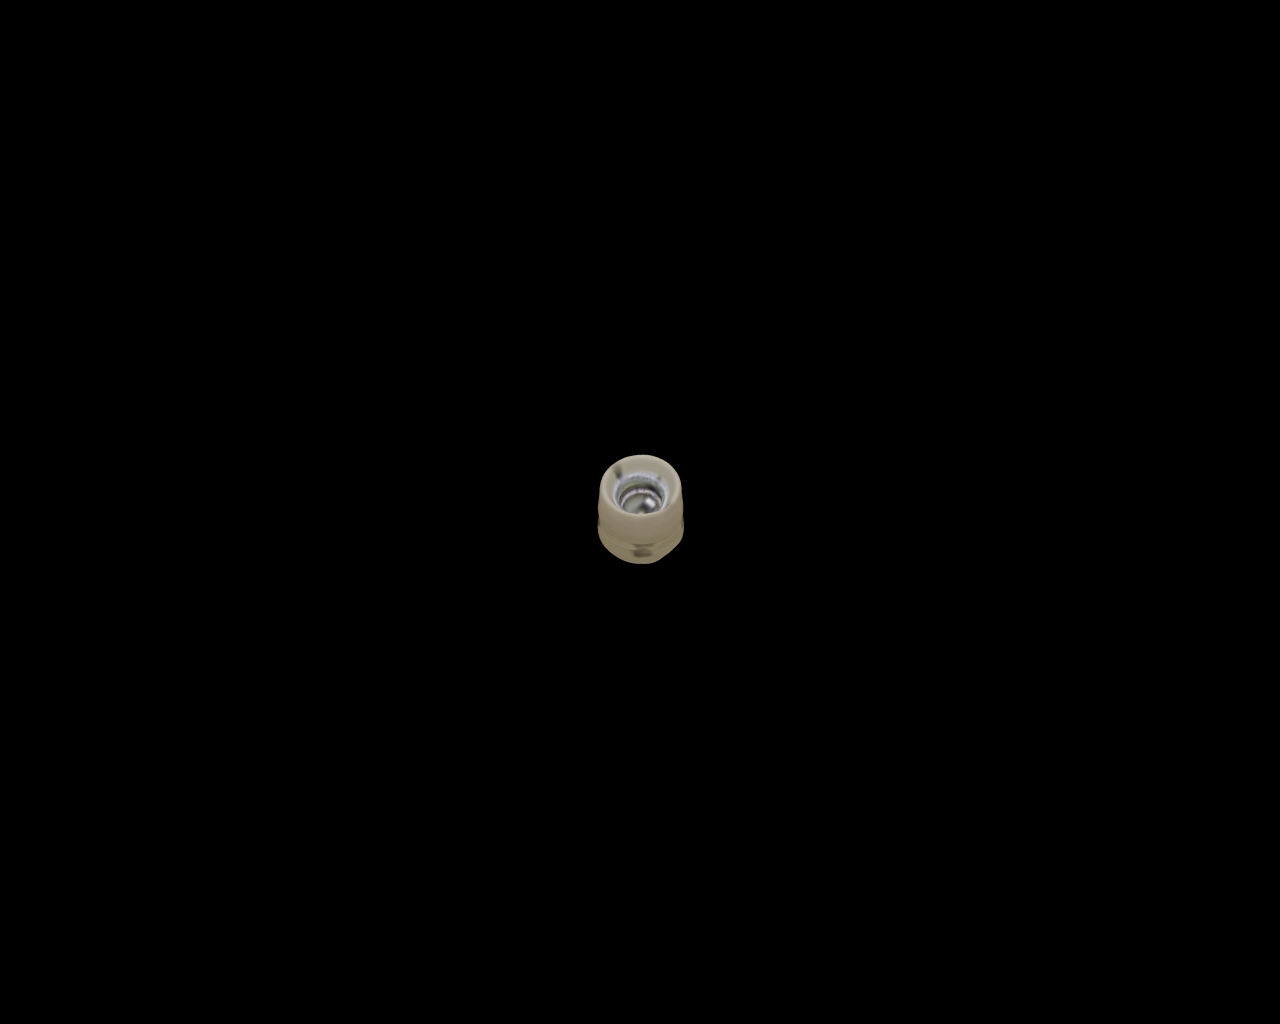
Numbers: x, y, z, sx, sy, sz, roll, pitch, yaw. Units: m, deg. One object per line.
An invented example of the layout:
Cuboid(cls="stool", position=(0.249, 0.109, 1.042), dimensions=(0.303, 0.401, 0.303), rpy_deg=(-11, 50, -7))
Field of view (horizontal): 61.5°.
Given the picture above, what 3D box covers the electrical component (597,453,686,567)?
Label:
Cuboid(cls="electrical component", position=(0.001, -0.003, 0.650), dimensions=(0.055, 0.055, 0.047), rpy_deg=(0, -36, 0))
